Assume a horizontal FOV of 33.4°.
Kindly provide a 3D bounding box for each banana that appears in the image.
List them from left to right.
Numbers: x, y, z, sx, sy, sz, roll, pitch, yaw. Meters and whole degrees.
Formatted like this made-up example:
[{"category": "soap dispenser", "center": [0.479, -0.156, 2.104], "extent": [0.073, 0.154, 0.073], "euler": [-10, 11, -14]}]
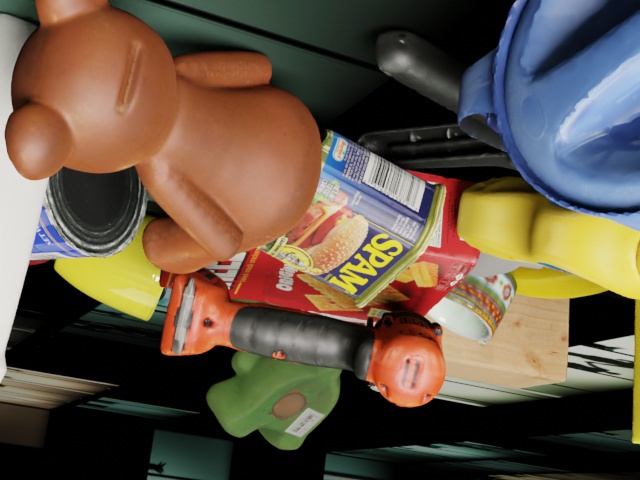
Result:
[{"category": "banana", "center": [0.211, 0.018, 0.868], "extent": [0.069, 0.037, 0.198], "euler": [28, 159, -7]}]

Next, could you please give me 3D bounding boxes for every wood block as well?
[{"category": "wood block", "center": [0.122, 0.078, 1.005], "extent": [0.205, 0.090, 0.091], "euler": [11, 163, -18]}]

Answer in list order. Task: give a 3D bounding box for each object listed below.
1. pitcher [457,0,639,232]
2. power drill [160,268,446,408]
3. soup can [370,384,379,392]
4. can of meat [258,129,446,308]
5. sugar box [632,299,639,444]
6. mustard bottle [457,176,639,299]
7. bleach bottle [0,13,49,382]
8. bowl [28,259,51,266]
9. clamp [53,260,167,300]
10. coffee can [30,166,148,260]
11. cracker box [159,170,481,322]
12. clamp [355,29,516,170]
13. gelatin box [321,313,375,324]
[{"category": "pitcher", "center": [0.190, -0.048, 0.491], "extent": [0.242, 0.149, 0.145], "euler": [18, 117, -44]}, {"category": "power drill", "center": [-0.007, 0.062, 0.737], "extent": [0.187, 0.057, 0.184], "euler": [10, -178, 2]}, {"category": "soup can", "center": [0.088, 0.103, 1.080], "extent": [0.068, 0.102, 0.068], "euler": [6, 164, 2]}, {"category": "can of meat", "center": [0.015, -0.014, 0.664], "extent": [0.084, 0.057, 0.102], "euler": [28, 142, -13]}, {"category": "sugar box", "center": [0.237, 0.037, 0.661], "extent": [0.048, 0.176, 0.093], "euler": [9, 163, -19]}, {"category": "mustard bottle", "center": [0.170, -0.002, 0.655], "extent": [0.096, 0.058, 0.192], "euler": [6, -174, -23]}, {"category": "bleach bottle", "center": [-0.202, 0.005, 0.591], "extent": [0.103, 0.251, 0.068], "euler": [-8, 158, 41]}, {"category": "bowl", "center": [-0.295, -0.026, 0.876], "extent": [0.162, 0.055, 0.162], "euler": [6, 164, 2]}, {"category": "clamp", "center": [-0.198, 0.025, 1.044], "extent": [0.171, 0.039, 0.120], "euler": [20, 156, -22]}, {"category": "coffee can", "center": [-0.202, -0.036, 0.719], "extent": [0.141, 0.103, 0.102], "euler": [-3, 161, 30]}, {"category": "cracker box", "center": [-0.005, 0.001, 0.800], "extent": [0.213, 0.072, 0.164], "euler": [9, 157, -10]}, {"category": "clamp", "center": [0.119, -0.065, 0.609], "extent": [0.210, 0.036, 0.164], "euler": [8, 165, 7]}, {"category": "gelatin box", "center": [0.018, 0.030, 0.903], "extent": [0.089, 0.073, 0.030], "euler": [7, 164, -15]}]
